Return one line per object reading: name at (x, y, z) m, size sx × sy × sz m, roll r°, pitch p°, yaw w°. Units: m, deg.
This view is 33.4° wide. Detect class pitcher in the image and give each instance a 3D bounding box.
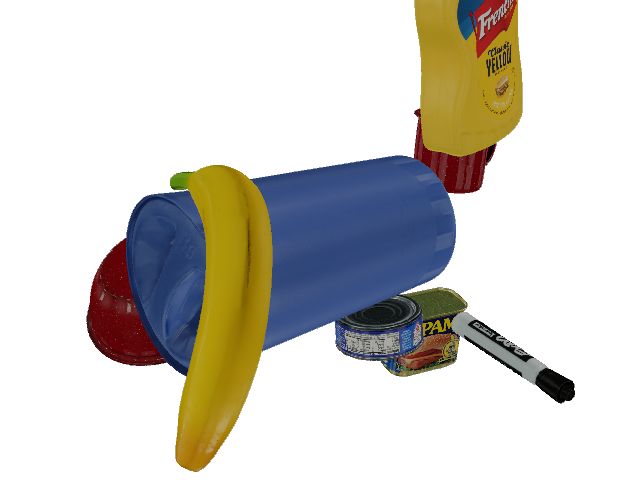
pitcher at (-0.022, 0.009, 0.822) m, size 0.242 × 0.145 × 0.149 m, roll -16°, pitch 41°, yaw -36°

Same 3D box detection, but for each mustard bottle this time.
mustard bottle at (0.105, -0.163, 0.757) m, size 0.058 × 0.191 × 0.096 m, roll 18°, pitch 39°, yaw 38°

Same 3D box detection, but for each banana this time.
banana at (-0.054, 0.026, 0.589) m, size 0.037 × 0.198 × 0.070 m, roll 20°, pitch -43°, yaw -29°

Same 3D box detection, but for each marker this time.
marker at (0.145, 0.088, 0.805) m, size 0.020 × 0.020 × 0.121 m, roll 0°, pitch 23°, yaw -37°

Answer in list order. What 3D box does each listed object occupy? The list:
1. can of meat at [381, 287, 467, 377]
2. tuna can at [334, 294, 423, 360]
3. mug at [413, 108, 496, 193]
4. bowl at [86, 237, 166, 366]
can of meat at (0.124, 0.113, 1.307) m, size 0.101 × 0.084 × 0.057 m, roll -9°, pitch 30°, yaw -25°
tuna can at (0.056, 0.081, 1.026) m, size 0.086 × 0.034 × 0.086 m, roll -4°, pitch 21°, yaw 1°
mug at (0.158, -0.104, 1.225) m, size 0.117 × 0.081 × 0.093 m, roll -11°, pitch 25°, yaw -40°
bowl at (-0.153, 0.038, 0.998) m, size 0.162 × 0.162 × 0.055 m, roll 0°, pitch -43°, yaw 20°
